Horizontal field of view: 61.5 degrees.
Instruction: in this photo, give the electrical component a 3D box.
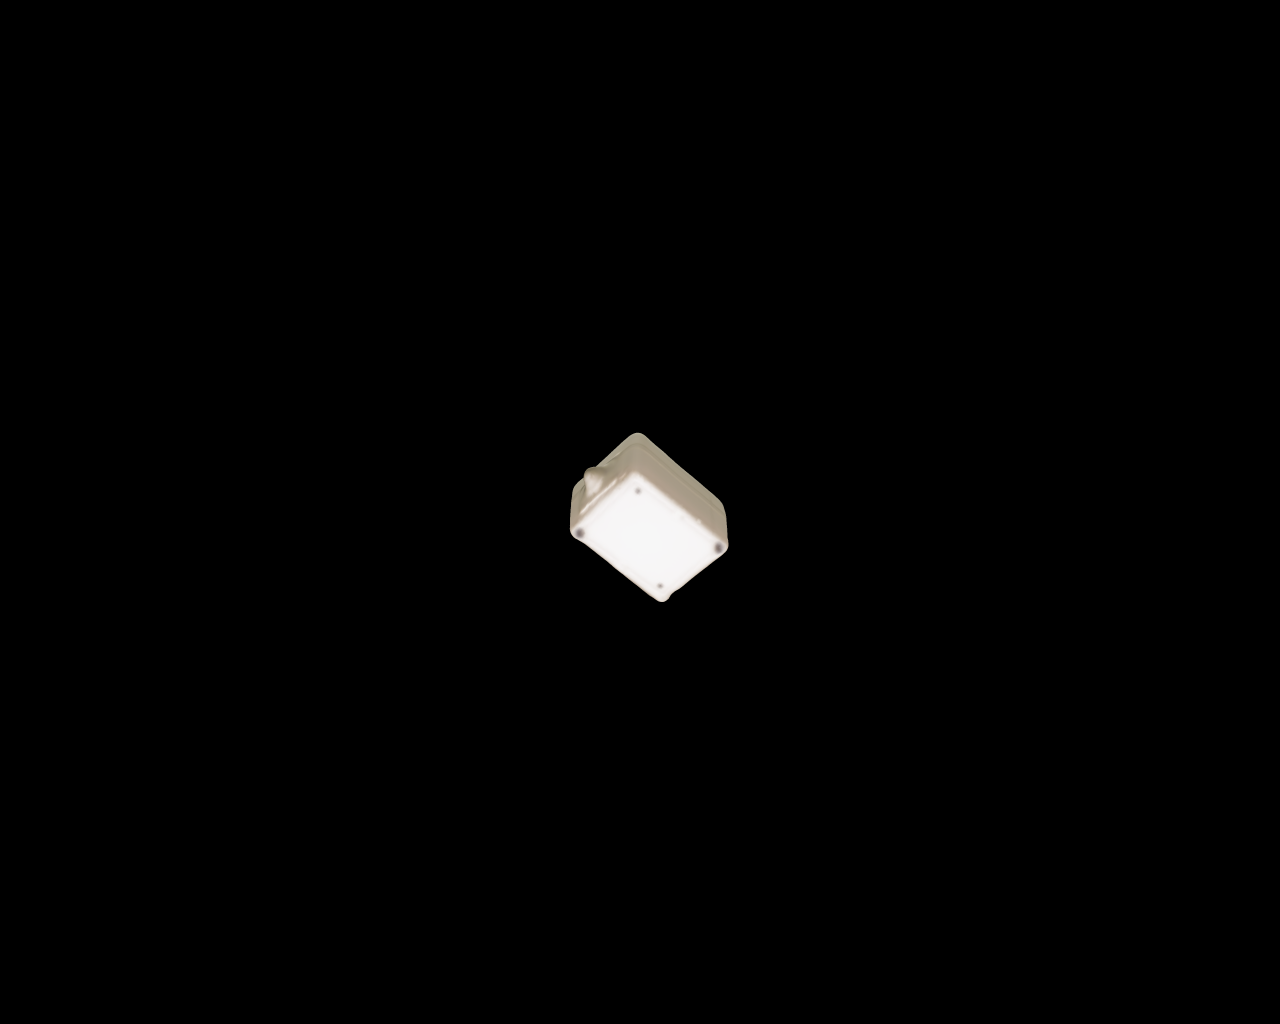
[{"bbox_3d":[0.001,-0.003,0.650,0.096,0.061,0.061,39,24,-22],"label":"electrical component"}]
